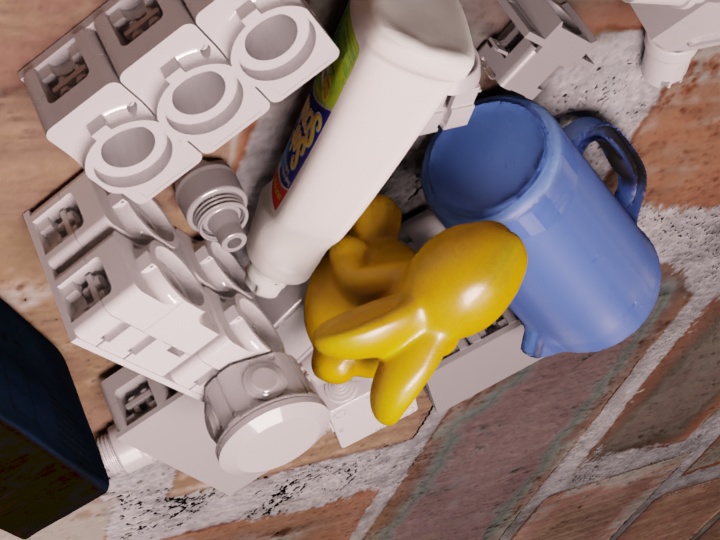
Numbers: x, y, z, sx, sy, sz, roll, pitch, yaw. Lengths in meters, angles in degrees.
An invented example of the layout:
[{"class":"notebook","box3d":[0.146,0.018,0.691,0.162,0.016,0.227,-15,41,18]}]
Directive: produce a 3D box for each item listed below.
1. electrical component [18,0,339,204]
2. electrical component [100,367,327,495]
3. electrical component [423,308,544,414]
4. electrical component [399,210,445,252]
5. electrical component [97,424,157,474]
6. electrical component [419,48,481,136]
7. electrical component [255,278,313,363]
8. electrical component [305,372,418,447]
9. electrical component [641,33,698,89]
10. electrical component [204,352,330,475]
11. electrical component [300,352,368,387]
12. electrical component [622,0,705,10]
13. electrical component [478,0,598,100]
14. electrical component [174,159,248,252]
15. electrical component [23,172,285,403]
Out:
[{"class":"electrical component","box3d":[-0.098,-0.113,0.601,0.150,0.061,0.089,-36,147,8]},{"class":"electrical component","box3d":[-0.119,0.113,0.896,0.105,0.060,0.186,-33,148,5]},{"class":"electrical component","box3d":[0.119,0.059,1.010,0.150,0.061,0.089,-28,148,-4]},{"class":"electrical component","box3d":[0.047,-0.016,0.859,0.047,0.055,0.055,-32,148,-5]},{"class":"electrical component","box3d":[-0.200,0.150,0.896,0.062,0.043,0.043,-24,147,-6]},{"class":"electrical component","box3d":[0.053,-0.125,0.722,0.066,0.048,0.055,-15,153,-22]},{"class":"electrical component","box3d":[-0.056,0.026,0.831,0.096,0.061,0.062,-44,146,6]},{"class":"electrical component","box3d":[0.004,0.115,1.007,0.100,0.048,0.099,-26,148,-7]},{"class":"electrical component","box3d":[0.235,-0.166,0.818,0.040,0.040,0.046,-25,154,-8]},{"class":"electrical component","box3d":[-0.065,0.098,0.725,0.080,0.051,0.080,-21,147,-15]},{"class":"electrical component","box3d":[-0.027,0.075,0.930,0.079,0.044,0.077,-35,148,4]},{"class":"electrical component","box3d":[0.169,-0.214,0.629,0.057,0.113,0.078,-5,140,-29]},{"class":"electrical component","box3d":[0.119,-0.154,0.739,0.081,0.042,0.064,11,133,-46]},{"class":"electrical component","box3d":[-0.094,-0.040,0.704,0.043,0.062,0.043,-21,147,-15]},{"class":"electrical component","box3d":[-0.125,0.018,0.718,0.060,0.105,0.186,-37,147,9]}]
